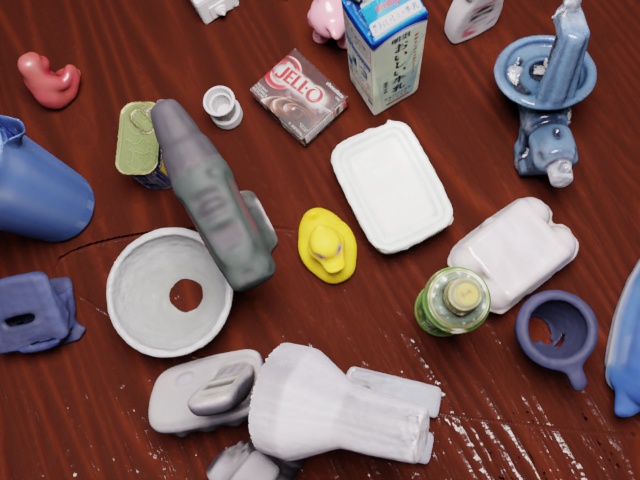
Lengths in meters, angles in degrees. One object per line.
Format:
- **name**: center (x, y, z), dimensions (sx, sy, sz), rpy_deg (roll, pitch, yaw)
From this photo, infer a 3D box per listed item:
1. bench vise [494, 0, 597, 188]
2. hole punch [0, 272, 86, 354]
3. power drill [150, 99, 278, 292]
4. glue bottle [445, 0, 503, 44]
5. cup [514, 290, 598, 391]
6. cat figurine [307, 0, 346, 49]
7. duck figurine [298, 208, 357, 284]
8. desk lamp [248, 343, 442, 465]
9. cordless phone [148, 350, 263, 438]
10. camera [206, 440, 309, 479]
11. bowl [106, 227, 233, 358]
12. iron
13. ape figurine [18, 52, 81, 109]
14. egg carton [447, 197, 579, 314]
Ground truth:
- **bench vise**: center (0.291, -0.179, 0.687), dimensions (0.121, 0.220, 0.207), rpy_deg (-23, 78, 1)
- **hole punch**: center (-0.386, 0.099, 0.760), dimensions (0.108, 0.091, 0.101), rpy_deg (-14, 78, 2)
- **power drill**: center (-0.119, -0.040, 0.703), dimensions (0.075, 0.208, 0.229), rpy_deg (-29, 78, -1)
- **glue bottle**: center (0.209, -0.325, 0.746), dimensions (0.078, 0.173, 0.037), rpy_deg (-30, 78, -1)
- **cup**: center (0.280, 0.122, 0.693), dimensions (0.091, 0.095, 0.118), rpy_deg (-21, 78, 1)
- **cat figurine**: center (0.022, -0.326, 0.792), dimensions (0.067, 0.118, 0.128), rpy_deg (16, 81, 9)
- **duck figurine**: center (0.007, 0.003, 0.746), dimensions (0.077, 0.086, 0.104), rpy_deg (-23, 78, 1)
- **desk lamp**: center (0.039, 0.191, 0.641), dimensions (0.203, 0.213, 0.118), rpy_deg (11, 80, 7)
- **cordless phone**: center (-0.143, 0.184, 0.674), dimensions (0.147, 0.185, 0.094), rpy_deg (-16, 78, 2)
- **camera**: center (-0.047, 0.276, 0.690), dimensions (0.143, 0.101, 0.137), rpy_deg (36, 84, 11)
- **bowl**: center (-0.187, 0.071, 0.756), dimensions (0.167, 0.075, 0.167), rpy_deg (-1, 79, 5)
- **iron**: center (0.424, 0.090, 0.662), dimensions (0.118, 0.141, 0.258), rpy_deg (12, 80, 8)
- **ape figurine**: center (-0.397, -0.237, 0.826), dimensions (0.077, 0.092, 0.076), rpy_deg (18, 81, 9)
- **egg carton**: center (0.244, 0.017, 0.730), dimensions (0.150, 0.069, 0.107), rpy_deg (-38, 78, -3)
